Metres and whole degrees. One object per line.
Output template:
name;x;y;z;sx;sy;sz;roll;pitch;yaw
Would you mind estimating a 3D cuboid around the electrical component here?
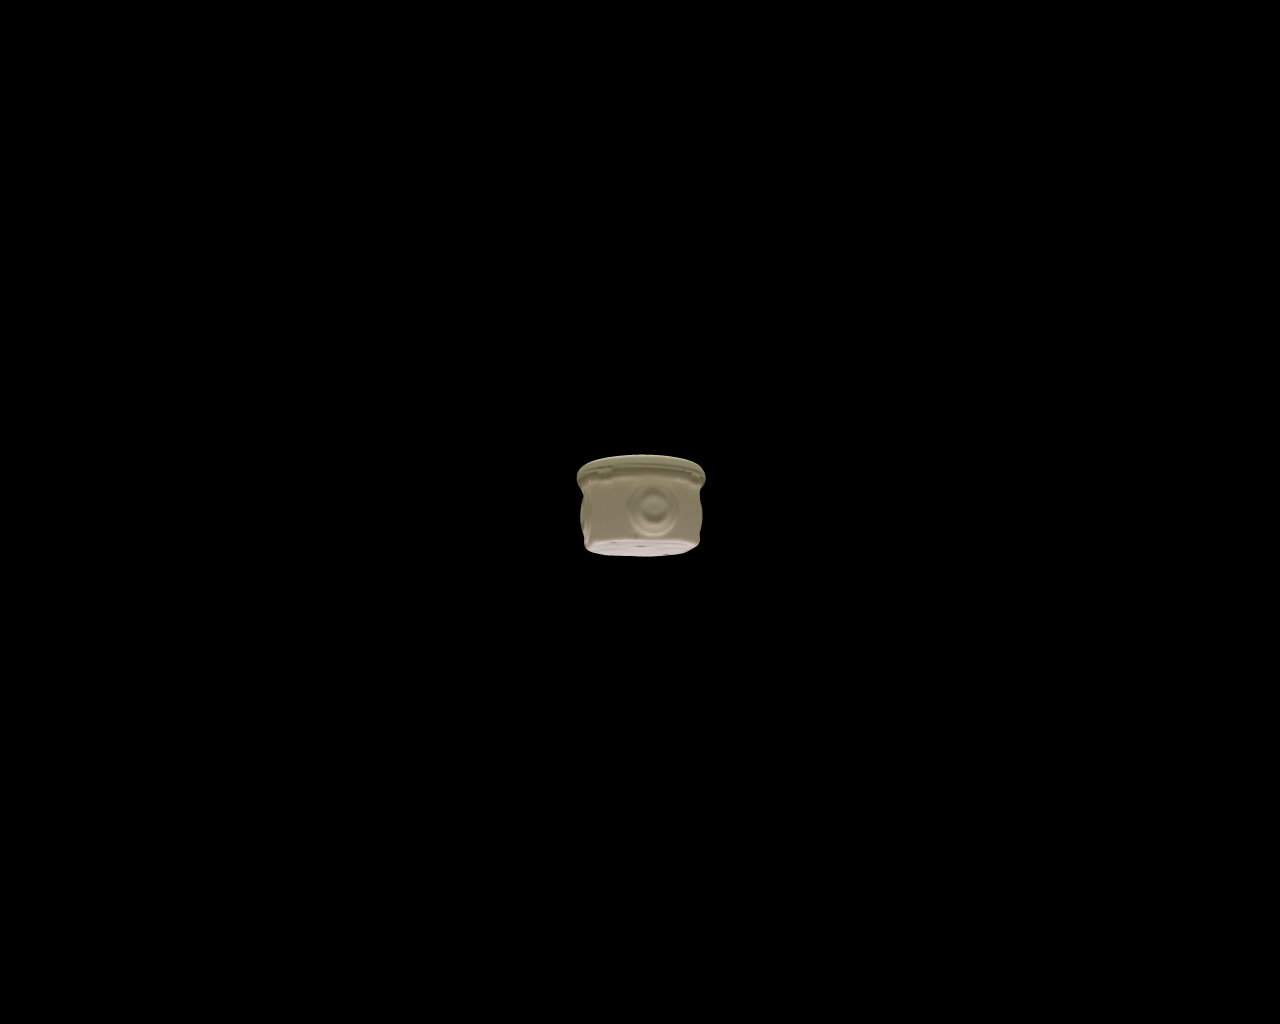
electrical component;0.001;-0.003;0.650;0.080;0.051;0.080;0;-11;0
